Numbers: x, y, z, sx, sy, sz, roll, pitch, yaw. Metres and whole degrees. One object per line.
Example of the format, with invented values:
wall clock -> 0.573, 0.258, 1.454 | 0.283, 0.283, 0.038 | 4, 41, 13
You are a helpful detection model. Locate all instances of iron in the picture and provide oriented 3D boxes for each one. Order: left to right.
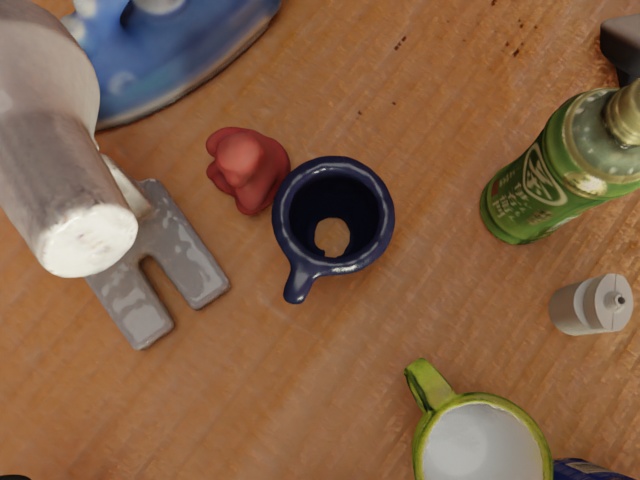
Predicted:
iron -> -0.137, -0.203, 0.475 | 0.118, 0.141, 0.258 | 41, 80, 7

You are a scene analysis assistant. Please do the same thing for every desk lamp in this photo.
desk lamp -> -0.167, -0.035, 0.402 | 0.118, 0.213, 0.203 | -37, 81, -8

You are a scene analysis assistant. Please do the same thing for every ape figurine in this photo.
ape figurine -> -0.062, -0.063, 0.472 | 0.076, 0.092, 0.078 | -9, 78, -3

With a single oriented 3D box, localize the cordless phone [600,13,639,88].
cordless phone -> 0.332, -0.190, 0.459 | 0.147, 0.185, 0.094 | -11, 78, -3

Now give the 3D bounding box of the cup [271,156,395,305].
cup -> 0.004, 0.002, 0.458 | 0.091, 0.095, 0.118 | 25, 79, 4

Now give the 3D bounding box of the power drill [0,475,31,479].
power drill -> -0.170, 0.255, 0.344 | 0.075, 0.208, 0.229 | -13, 79, -3
